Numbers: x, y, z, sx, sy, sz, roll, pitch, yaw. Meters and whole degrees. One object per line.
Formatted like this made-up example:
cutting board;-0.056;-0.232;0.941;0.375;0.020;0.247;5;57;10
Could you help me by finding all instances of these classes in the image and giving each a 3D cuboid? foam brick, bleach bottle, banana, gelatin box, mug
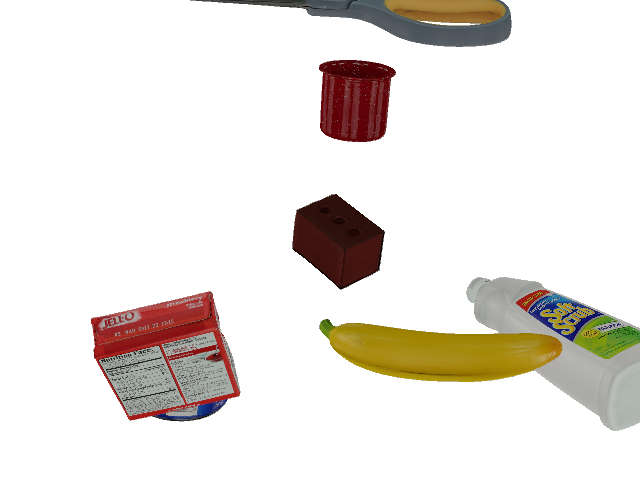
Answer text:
foam brick;0.017;0.000;1.042;0.052;0.051;0.078;-25;46;-32
bleach bottle;0.227;0.093;1.046;0.102;0.068;0.251;-16;26;-28
banana;0.092;0.084;0.843;0.198;0.037;0.069;6;28;8
gelatin box;-0.093;0.071;0.649;0.073;0.030;0.089;-13;-36;-2
mug;0.048;-0.173;1.307;0.093;0.081;0.117;17;26;29

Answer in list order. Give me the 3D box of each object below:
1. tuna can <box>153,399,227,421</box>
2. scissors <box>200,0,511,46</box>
tuna can;-0.116;0.111;0.878;0.086;0.034;0.086;5;26;-3
scissors;0.016;-0.146;0.616;0.202;0.016;0.096;15;42;21
